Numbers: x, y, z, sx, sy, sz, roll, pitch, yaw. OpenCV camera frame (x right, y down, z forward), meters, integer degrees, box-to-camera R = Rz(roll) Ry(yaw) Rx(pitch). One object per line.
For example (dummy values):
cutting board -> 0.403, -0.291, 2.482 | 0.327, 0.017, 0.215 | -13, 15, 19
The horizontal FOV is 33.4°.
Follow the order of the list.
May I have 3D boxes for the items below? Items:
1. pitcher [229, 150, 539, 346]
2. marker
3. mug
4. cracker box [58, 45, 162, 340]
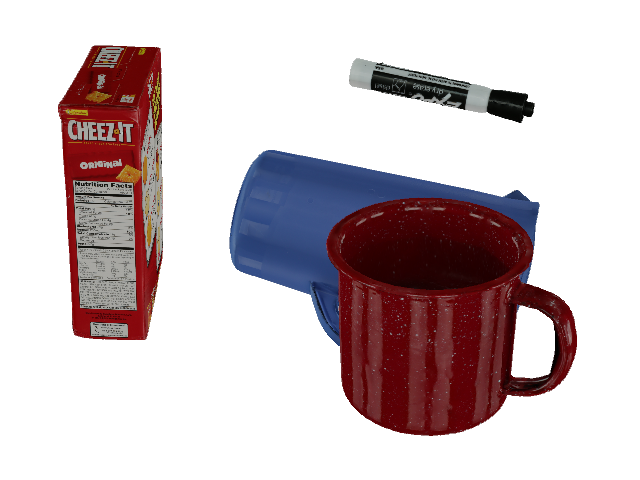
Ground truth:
pitcher -> 0.049, 0.013, 0.885 | 0.243, 0.145, 0.149 | 15, 17, 8
marker -> 0.078, -0.097, 0.693 | 0.121, 0.020, 0.020 | 14, 4, 14
mug -> 0.061, 0.038, 0.494 | 0.117, 0.081, 0.093 | 12, 31, 24
cracker box -> -0.179, -0.045, 0.934 | 0.072, 0.214, 0.164 | 1, 27, -3
